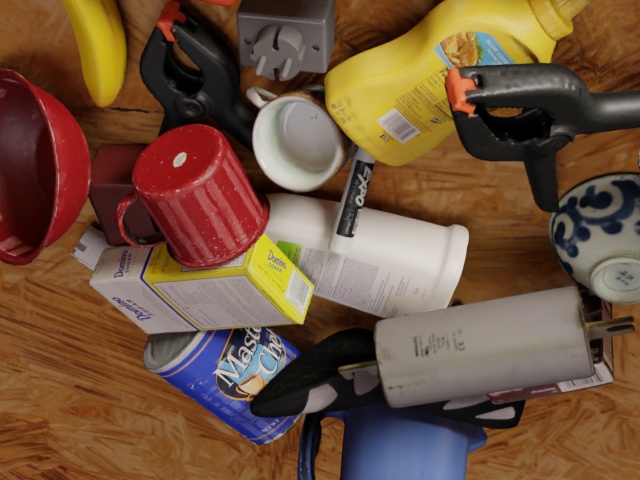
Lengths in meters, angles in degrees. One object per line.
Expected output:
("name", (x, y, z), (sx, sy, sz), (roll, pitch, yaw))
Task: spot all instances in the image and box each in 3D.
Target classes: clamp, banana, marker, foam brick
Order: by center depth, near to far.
("clamp", (0.173, -0.086, 0.756), (0.165, 0.036, 0.209), (-32, 146, 33))
("banana", (-0.187, -0.183, 0.805), (0.070, 0.037, 0.197), (4, 137, 35))
("clamp", (-0.086, -0.111, 0.848), (0.120, 0.039, 0.171), (1, 142, 5))
("marker", (0.031, -0.047, 0.856), (0.020, 0.020, 0.121), (16, 107, -1))
("foam brick", (-0.165, -0.039, 0.933), (0.051, 0.053, 0.078), (1, 136, 14))

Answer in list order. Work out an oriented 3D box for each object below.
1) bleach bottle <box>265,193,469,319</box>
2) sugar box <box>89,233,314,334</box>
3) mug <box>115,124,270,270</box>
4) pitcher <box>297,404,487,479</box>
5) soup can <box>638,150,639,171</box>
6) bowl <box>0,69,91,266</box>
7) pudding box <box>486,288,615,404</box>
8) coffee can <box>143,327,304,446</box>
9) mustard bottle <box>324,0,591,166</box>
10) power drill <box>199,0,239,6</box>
("bleach bottle", (-0.006, 0.001, 0.925), (0.251, 0.068, 0.103), (17, 137, 1))
("sugar box", (-0.104, 0.039, 0.925), (0.177, 0.048, 0.093), (-3, 144, 33))
("mug", (-0.108, -0.032, 0.847), (0.117, 0.093, 0.081), (-23, 133, 5))
("pitcher", (0.066, 0.249, 1.026), (0.149, 0.242, 0.145), (-24, 122, 27))
("soup can", (0.272, -0.043, 0.769), (0.069, 0.068, 0.102), (-10, 158, 24))
("bowl", (-0.239, -0.061, 0.892), (0.055, 0.162, 0.162), (-8, 156, -43))
("pudding box", (0.200, 0.092, 0.940), (0.114, 0.090, 0.039), (-13, 133, 25))
("coffee can", (-0.086, 0.120, 1.038), (0.103, 0.102, 0.140), (-29, 122, 36))
("mustard bottle", (0.103, -0.127, 0.755), (0.192, 0.058, 0.096), (-28, 134, 29))
("power drill", (-0.097, -0.253, 0.689), (0.184, 0.057, 0.188), (16, 137, -1))
